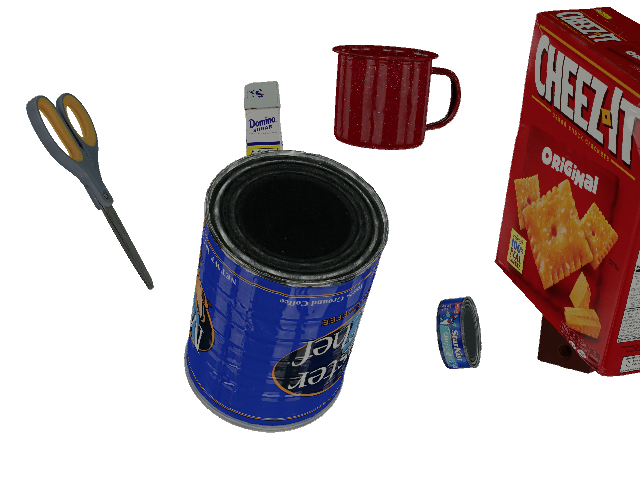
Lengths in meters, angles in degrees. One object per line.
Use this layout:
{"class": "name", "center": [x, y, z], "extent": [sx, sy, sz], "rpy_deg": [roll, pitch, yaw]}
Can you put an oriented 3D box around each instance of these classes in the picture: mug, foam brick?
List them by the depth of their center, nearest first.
{"class": "mug", "center": [0.066, -0.127, 0.945], "extent": [0.117, 0.081, 0.093], "rpy_deg": [1, 16, -8]}
{"class": "foam brick", "center": [0.234, 0.074, 0.968], "extent": [0.053, 0.078, 0.051], "rpy_deg": [13, 17, 36]}

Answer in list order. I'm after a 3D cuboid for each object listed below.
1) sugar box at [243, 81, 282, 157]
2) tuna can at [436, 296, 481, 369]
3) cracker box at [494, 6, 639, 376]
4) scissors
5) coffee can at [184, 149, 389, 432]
{"class": "sugar box", "center": [-0.064, -0.086, 1.233], "extent": [0.048, 0.176, 0.093], "rpy_deg": [-5, 26, -1]}
{"class": "tuna can", "center": [0.166, 0.111, 1.276], "extent": [0.034, 0.086, 0.086], "rpy_deg": [-7, -3, 21]}
{"class": "cracker box", "center": [0.200, -0.036, 0.758], "extent": [0.072, 0.214, 0.164], "rpy_deg": [-8, 33, -17]}
{"class": "scissors", "center": [-0.203, -0.055, 0.992], "extent": [0.016, 0.201, 0.096], "rpy_deg": [-23, 27, 19]}
{"class": "coffee can", "center": [-0.024, 0.032, 0.630], "extent": [0.102, 0.103, 0.140], "rpy_deg": [0, -43, -13]}
